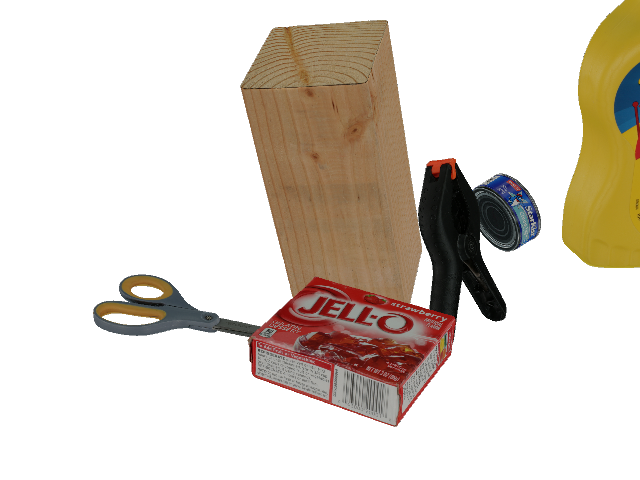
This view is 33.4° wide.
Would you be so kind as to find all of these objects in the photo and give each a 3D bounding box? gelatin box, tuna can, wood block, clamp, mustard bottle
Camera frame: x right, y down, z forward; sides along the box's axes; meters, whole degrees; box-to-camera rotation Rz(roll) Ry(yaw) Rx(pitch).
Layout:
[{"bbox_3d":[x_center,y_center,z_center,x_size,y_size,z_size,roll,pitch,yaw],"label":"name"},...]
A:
[{"bbox_3d":[0.017,0.056,0.572,0.089,0.030,0.073,16,32,24],"label":"gelatin box"},{"bbox_3d":[0.210,-0.031,1.220,0.033,0.086,0.086,-30,12,-22],"label":"tuna can"},{"bbox_3d":[0.015,-0.047,0.792,0.090,0.206,0.090,0,38,17],"label":"wood block"},{"bbox_3d":[0.118,0.015,0.968,0.039,0.171,0.120,-10,14,34],"label":"clamp"},{"bbox_3d":[0.194,-0.080,0.612,0.096,0.192,0.058,-8,29,-13],"label":"mustard bottle"}]

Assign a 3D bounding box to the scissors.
[{"bbox_3d":[-0.114,0.066,1.023,0.201,0.016,0.096,2,33,-5],"label":"scissors"}]
